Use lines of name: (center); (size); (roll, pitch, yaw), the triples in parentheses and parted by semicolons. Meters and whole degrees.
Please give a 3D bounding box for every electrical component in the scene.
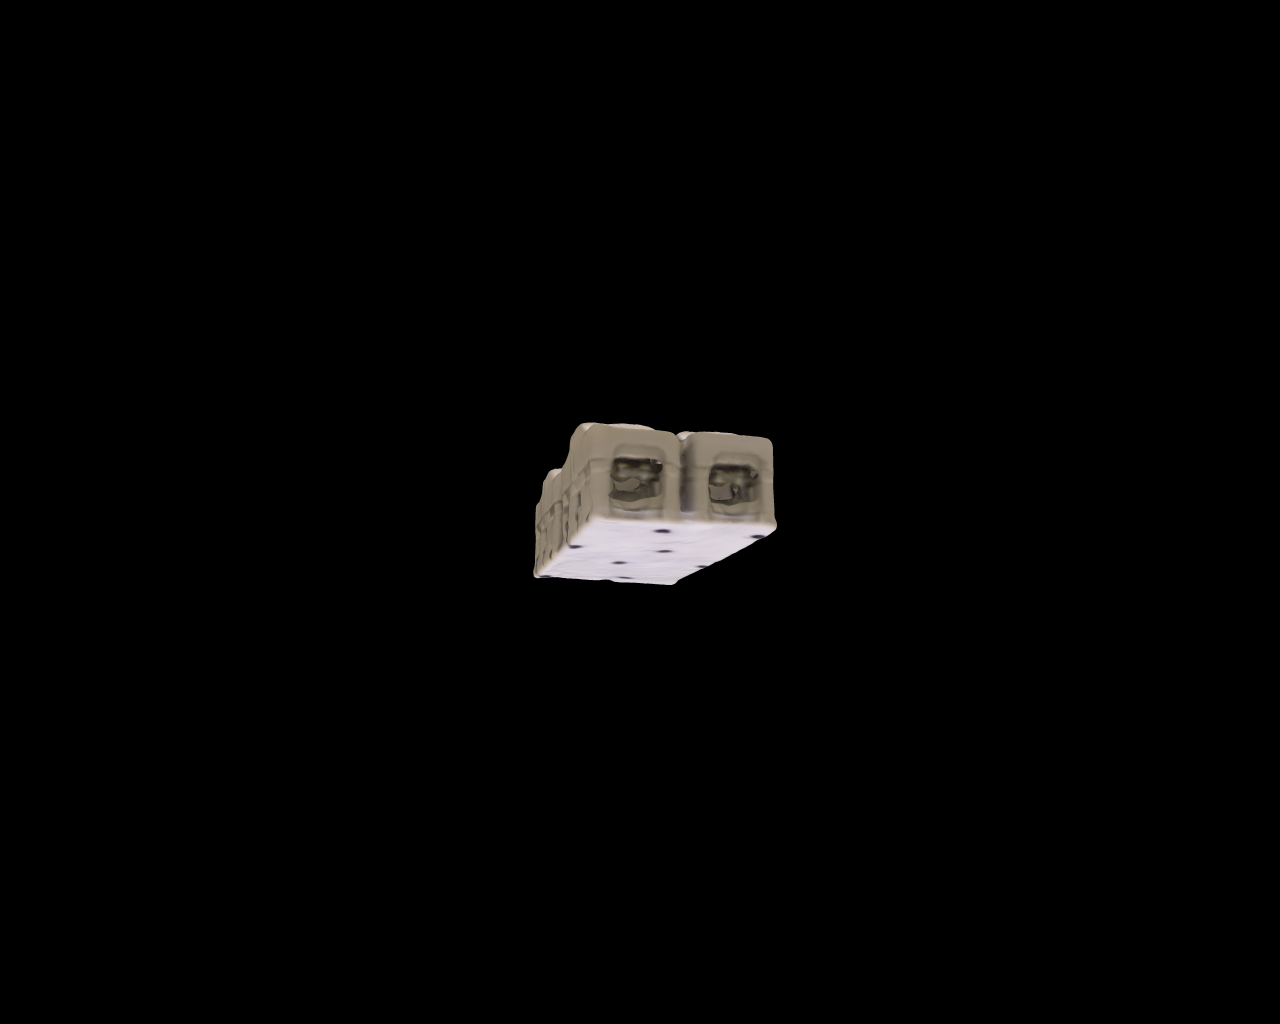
electrical component: (0.001, -0.003, 0.650); (0.105, 0.060, 0.186); (4, -14, -15)
